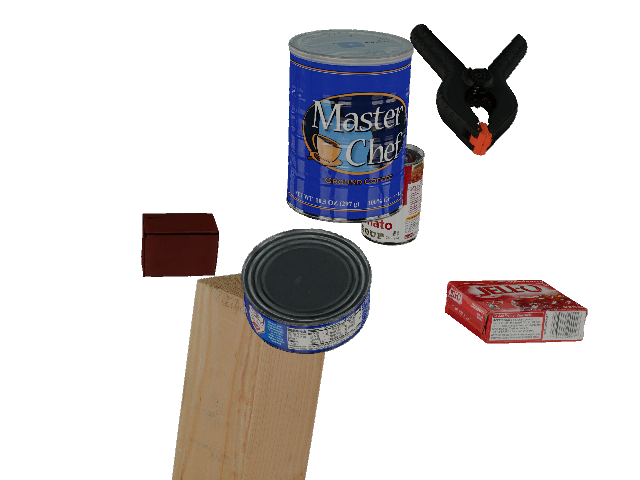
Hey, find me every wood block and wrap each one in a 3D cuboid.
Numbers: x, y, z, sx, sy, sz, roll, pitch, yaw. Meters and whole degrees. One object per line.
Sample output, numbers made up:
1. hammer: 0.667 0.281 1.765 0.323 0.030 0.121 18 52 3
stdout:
1. wood block: -0.063 0.140 0.956 0.090 0.206 0.090 19 17 38

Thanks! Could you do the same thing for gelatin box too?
1. gelatin box: 0.154 0.055 0.846 0.089 0.030 0.073 1 16 -19

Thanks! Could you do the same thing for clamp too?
1. clamp: 0.142 -0.156 1.052 0.120 0.171 0.039 7 -44 5

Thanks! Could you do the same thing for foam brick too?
1. foam brick: -0.149 0.004 1.127 0.078 0.051 0.053 -1 24 -11

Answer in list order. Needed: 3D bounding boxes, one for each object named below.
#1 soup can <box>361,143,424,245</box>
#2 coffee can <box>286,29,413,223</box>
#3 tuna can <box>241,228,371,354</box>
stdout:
1. soup can: 0.081 -0.054 1.221 0.068 0.102 0.068 1 27 -1
2. coffee can: 0.023 -0.098 0.901 0.103 0.140 0.103 1 23 -1
3. tuna can: -0.009 0.033 0.709 0.086 0.086 0.034 -1 -45 1
